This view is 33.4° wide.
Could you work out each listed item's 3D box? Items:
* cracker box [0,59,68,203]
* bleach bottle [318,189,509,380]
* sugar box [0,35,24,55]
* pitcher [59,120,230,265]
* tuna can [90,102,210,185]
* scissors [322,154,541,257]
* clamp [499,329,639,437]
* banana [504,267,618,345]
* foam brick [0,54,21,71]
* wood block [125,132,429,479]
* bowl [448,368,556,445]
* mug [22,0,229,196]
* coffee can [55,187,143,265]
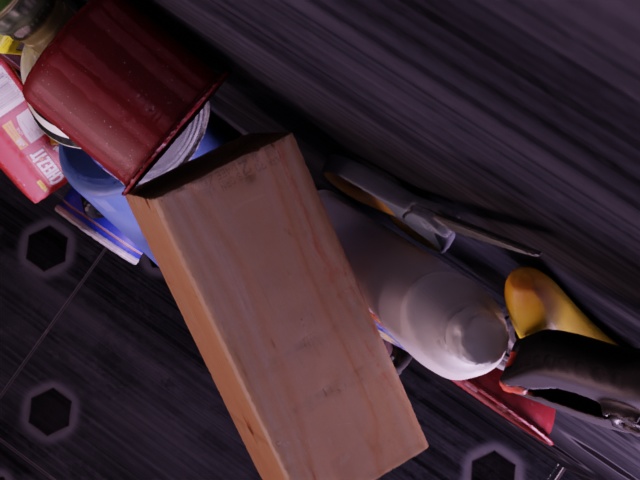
[{"bbox_3d":[-0.342,-0.159,1.100,0.214,0.072,0.164,49,171,42],"label":"cracker box"},{"bbox_3d":[0.046,0.029,0.672,0.102,0.068,0.251,44,175,-17],"label":"bleach bottle"},{"bbox_3d":[-0.238,-0.170,0.744,0.093,0.048,0.176,32,-172,-9],"label":"sugar box"},{"bbox_3d":[-0.108,-0.026,0.892,0.149,0.145,0.242,32,172,32],"label":"pitcher"},{"bbox_3d":[-0.116,-0.078,0.720,0.034,0.086,0.086,34,176,26],"label":"tuna can"},{"bbox_3d":[0.071,-0.004,0.575,0.096,0.016,0.202,36,177,-38],"label":"scissors"},{"bbox_3d":[0.150,0.068,0.495,0.172,0.039,0.120,8,150,42],"label":"clamp"},{"bbox_3d":[0.163,0.070,0.597,0.197,0.037,0.070,35,157,-20],"label":"banana"},{"bbox_3d":[-0.262,-0.181,0.907,0.051,0.053,0.078,32,174,30],"label":"foam brick"},{"bbox_3d":[-0.027,0.047,0.640,0.206,0.090,0.091,66,163,-14],"label":"wood block"},{"bbox_3d":[0.155,0.116,0.962,0.162,0.055,0.162,35,175,3],"label":"bowl"},{"bbox_3d":[-0.108,-0.091,0.611,0.081,0.093,0.117,40,-149,-8],"label":"mug"},{"bbox_3d":[-0.196,-0.060,1.124,0.103,0.140,0.103,35,176,3],"label":"coffee can"}]
